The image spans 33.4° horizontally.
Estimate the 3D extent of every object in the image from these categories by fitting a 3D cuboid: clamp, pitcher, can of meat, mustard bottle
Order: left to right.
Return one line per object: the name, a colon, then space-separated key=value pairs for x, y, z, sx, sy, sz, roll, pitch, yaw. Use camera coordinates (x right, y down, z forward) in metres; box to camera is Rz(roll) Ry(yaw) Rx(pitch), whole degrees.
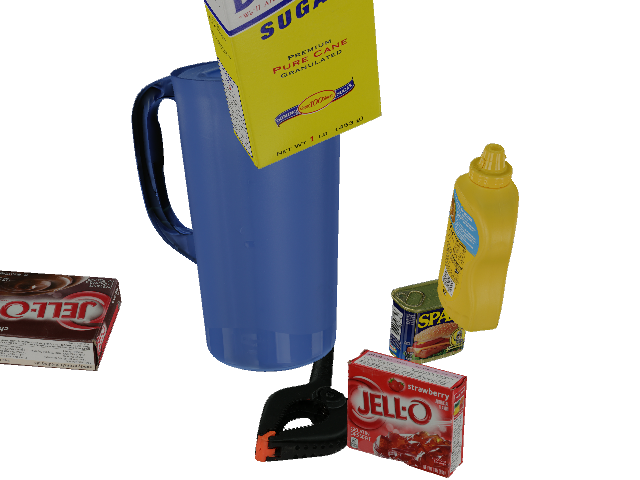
pitcher: x=-0.055 y=-0.025 z=0.857 sx=0.144 sy=0.243 sz=0.149 roll=-12 pitch=19 yaw=-29
clamp: x=0.018 y=0.170 z=1.068 sx=0.165 sy=0.036 sz=0.209 roll=22 pitch=30 yaw=27
can of meat: x=0.136 y=0.102 z=1.336 sx=0.101 sy=0.084 sz=0.057 roll=-11 pitch=30 yaw=-26
mustard bottle: x=0.158 y=-0.010 z=1.060 sx=0.058 sy=0.192 sz=0.096 roll=-4 pitch=36 yaw=-11

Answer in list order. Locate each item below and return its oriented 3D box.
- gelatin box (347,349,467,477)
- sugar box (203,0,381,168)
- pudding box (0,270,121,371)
gelatin box: x=0.063 y=0.128 z=0.796 sx=0.089 sy=0.073 sz=0.030 roll=12 pitch=22 yaw=29
sugar box: x=-0.016 y=-0.128 z=0.625 sx=0.093 sy=0.048 sz=0.176 roll=-25 pitch=-34 yaw=-11
pudding box: x=-0.235 y=0.067 z=0.911 sx=0.113 sy=0.039 sz=0.090 roll=2 pitch=32 yaw=2
